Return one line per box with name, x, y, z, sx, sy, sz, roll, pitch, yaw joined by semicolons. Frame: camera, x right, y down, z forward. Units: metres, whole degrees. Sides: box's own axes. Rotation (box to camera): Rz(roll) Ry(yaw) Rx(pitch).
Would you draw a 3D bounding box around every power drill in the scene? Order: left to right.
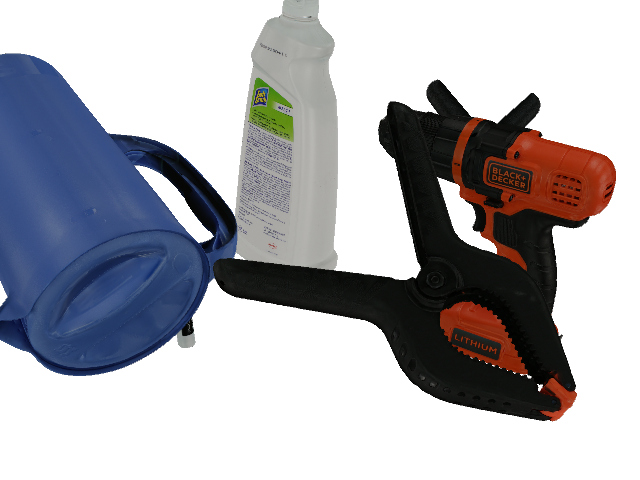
power drill;0.122;-0.002;0.814;0.185;0.188;0.057;19;35;30

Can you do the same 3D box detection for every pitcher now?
pitcher;-0.182;-0.032;0.782;0.149;0.145;0.243;26;21;-53

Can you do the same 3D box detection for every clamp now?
clamp;0.053;0.032;0.616;0.164;0.210;0.036;-37;-18;-16
clamp;0.157;-0.106;1.091;0.120;0.039;0.171;10;44;11

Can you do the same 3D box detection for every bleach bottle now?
bleach bottle;-0.023;-0.093;0.951;0.103;0.251;0.067;25;32;32

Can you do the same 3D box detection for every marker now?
marker;-0.147;0.058;1.122;0.020;0.121;0.020;-2;27;1
